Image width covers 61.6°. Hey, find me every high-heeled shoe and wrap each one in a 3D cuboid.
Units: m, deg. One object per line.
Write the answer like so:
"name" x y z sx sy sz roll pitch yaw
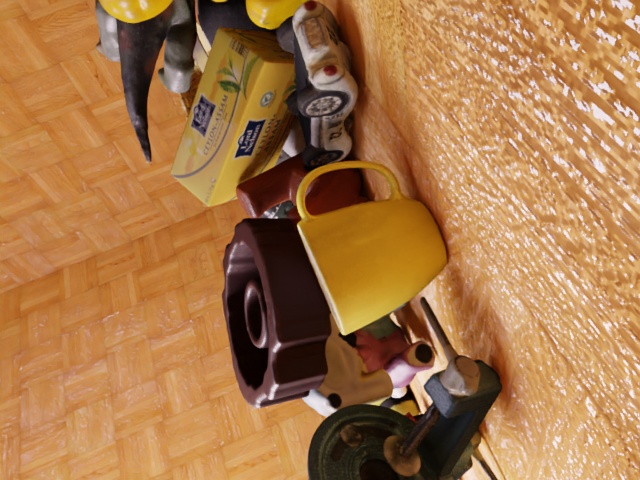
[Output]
"high-heeled shoe" -0.108 -0.306 0.665 0.145 0.086 0.248 -105 5 -62

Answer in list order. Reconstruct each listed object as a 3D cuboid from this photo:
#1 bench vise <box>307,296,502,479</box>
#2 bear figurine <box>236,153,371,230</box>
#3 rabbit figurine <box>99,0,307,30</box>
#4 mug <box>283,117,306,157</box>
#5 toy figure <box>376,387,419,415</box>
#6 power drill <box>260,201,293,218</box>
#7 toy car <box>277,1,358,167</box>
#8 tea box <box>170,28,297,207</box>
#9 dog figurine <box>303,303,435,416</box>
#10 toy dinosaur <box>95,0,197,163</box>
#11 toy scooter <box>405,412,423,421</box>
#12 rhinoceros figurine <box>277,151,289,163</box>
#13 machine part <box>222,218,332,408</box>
"bench vise" 0.081 0.169 0.426 0.129 0.223 0.240 59 141 41
"bear figurine" 0.002 -0.004 0.626 0.120 0.132 0.195 29 146 34
"rabbit figurine" -0.111 -0.250 0.443 0.162 0.173 0.121 62 179 14
"mug" -0.032 -0.141 0.644 0.107 0.081 0.109 59 165 17
"toy figure" 0.108 0.248 0.942 0.089 0.082 0.180 73 176 -70
"power drill" -0.070 -0.085 1.046 0.232 0.086 0.207 34 -165 -21
"toy car" 0.001 -0.125 0.472 0.201 0.056 0.073 91 164 -78
"tea box" -0.080 -0.127 0.564 0.068 0.098 0.169 40 124 17
"dog figurine" 0.041 0.149 0.656 0.108 0.191 0.219 60 159 16
"toy dinosaur" -0.187 -0.296 0.566 0.192 0.131 0.405 107 149 -59
"toy scooter" 0.132 0.350 0.770 0.075 0.135 0.184 74 174 -68
"rhinoceros figurine" -0.070 -0.142 0.917 0.190 0.073 0.112 55 -136 -89
"machine part" -0.046 0.066 0.505 0.179 0.056 0.179 175 90 -66
